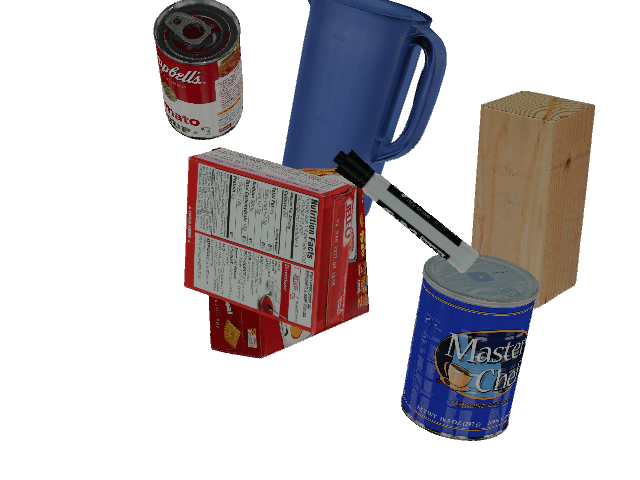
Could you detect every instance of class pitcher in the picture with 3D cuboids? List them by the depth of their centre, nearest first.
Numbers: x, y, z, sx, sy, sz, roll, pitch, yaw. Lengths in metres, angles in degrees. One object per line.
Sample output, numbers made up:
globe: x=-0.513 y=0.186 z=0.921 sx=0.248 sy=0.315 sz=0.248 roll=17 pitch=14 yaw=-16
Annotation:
pitcher: x=0.037 y=-0.144 z=1.170 sx=0.145 sy=0.243 sz=0.149 roll=10 pitch=20 yaw=-9

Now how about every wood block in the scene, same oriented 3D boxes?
wood block: x=0.225 y=-0.045 z=1.145 sx=0.090 sy=0.206 sz=0.090 roll=19 pitch=28 yaw=38

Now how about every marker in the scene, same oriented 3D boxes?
marker: x=0.058 y=-0.022 z=0.745 sx=0.121 sy=0.020 sz=0.020 roll=39 pitch=-3 yaw=-3

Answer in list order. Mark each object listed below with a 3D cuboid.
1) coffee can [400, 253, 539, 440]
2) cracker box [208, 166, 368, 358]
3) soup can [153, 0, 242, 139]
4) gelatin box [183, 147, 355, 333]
coffee can: x=0.133 y=0.094 z=0.968 sx=0.103 sy=0.140 sz=0.103 roll=6 pitch=22 yaw=-3
cracker box: x=-0.031 y=0.013 z=1.091 sx=0.072 sy=0.164 sz=0.213 roll=3 pitch=10 yaw=31
soup can: x=-0.098 y=-0.139 z=0.874 sx=0.068 sy=0.068 sz=0.102 roll=0 pitch=-31 yaw=-2
gelatin box: x=-0.027 y=-0.001 z=0.542 sx=0.089 sy=0.073 sz=0.030 roll=17 pitch=24 yaw=31
